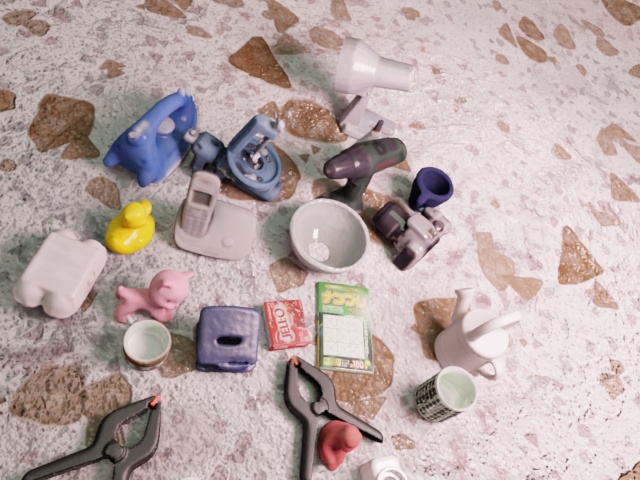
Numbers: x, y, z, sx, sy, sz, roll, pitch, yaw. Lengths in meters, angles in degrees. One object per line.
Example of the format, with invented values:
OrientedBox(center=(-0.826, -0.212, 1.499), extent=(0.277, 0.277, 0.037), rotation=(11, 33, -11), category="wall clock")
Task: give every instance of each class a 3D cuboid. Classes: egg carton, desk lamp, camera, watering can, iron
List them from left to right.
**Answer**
OrientedBox(center=(-0.427, 0.055, 0.950), extent=(0.107, 0.069, 0.150), rotation=(21, 55, -8), category="egg carton")
OrientedBox(center=(-0.308, -0.230, 1.126), extent=(0.118, 0.141, 0.258), rotation=(30, 54, -1), category="iron")
OrientedBox(center=(0.114, -0.340, 1.310), extent=(0.203, 0.213, 0.118), rotation=(23, 55, -6), category="desk lamp")
OrientedBox(center=(0.192, -0.031, 1.220), extent=(0.136, 0.100, 0.143), rotation=(44, 55, 9), category="camera")
OrientedBox(center=(0.298, 0.174, 1.077), extent=(0.101, 0.194, 0.172), rotation=(-33, 75, -33), category="watering can")

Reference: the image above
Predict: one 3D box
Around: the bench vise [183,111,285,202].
OrientedBox(center=(-0.157, -0.168, 1.097), extent=(0.208, 0.219, 0.121), rotation=(7, 58, -16), category="bench vise")

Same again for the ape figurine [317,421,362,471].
OrientedBox(center=(0.038, 0.331, 0.944), extent=(0.078, 0.092, 0.076), rotation=(-5, 62, -23), category="ape figurine")

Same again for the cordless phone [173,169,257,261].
OrientedBox(center=(-0.182, -0.047, 1.035), extent=(0.148, 0.185, 0.094), rotation=(12, 56, -14), category="cordless phone")

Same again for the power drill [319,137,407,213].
OrientedBox(center=(0.070, -0.124, 1.164), extent=(0.230, 0.208, 0.075), rotation=(-30, 74, -32), category="power drill")

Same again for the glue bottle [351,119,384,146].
OrientedBox(center=(0.103, -0.202, 1.246), extent=(0.078, 0.173, 0.037), rotation=(0, 60, -21), category="glue bottle")

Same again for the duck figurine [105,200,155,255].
OrientedBox(center=(-0.338, -0.030, 1.025), extent=(0.077, 0.086, 0.105), rotation=(35, 54, 2), category="duck figurine")

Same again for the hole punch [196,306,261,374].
OrientedBox(center=(-0.154, 0.170, 0.970), extent=(0.109, 0.091, 0.101), rotation=(5, 59, -18), category="hole punch")

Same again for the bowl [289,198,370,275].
OrientedBox(center=(0.011, 0.004, 1.145), extent=(0.168, 0.074, 0.167), rotation=(10, 57, -15), category="bowl")

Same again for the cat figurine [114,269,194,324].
OrientedBox(center=(-0.277, 0.087, 0.958), extent=(0.128, 0.117, 0.067), rotation=(0, 60, -21), category="cat figurine")

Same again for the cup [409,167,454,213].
OrientedBox(center=(0.233, -0.095, 1.278), extent=(0.091, 0.095, 0.118), rotation=(39, 54, 5), category="cup")
